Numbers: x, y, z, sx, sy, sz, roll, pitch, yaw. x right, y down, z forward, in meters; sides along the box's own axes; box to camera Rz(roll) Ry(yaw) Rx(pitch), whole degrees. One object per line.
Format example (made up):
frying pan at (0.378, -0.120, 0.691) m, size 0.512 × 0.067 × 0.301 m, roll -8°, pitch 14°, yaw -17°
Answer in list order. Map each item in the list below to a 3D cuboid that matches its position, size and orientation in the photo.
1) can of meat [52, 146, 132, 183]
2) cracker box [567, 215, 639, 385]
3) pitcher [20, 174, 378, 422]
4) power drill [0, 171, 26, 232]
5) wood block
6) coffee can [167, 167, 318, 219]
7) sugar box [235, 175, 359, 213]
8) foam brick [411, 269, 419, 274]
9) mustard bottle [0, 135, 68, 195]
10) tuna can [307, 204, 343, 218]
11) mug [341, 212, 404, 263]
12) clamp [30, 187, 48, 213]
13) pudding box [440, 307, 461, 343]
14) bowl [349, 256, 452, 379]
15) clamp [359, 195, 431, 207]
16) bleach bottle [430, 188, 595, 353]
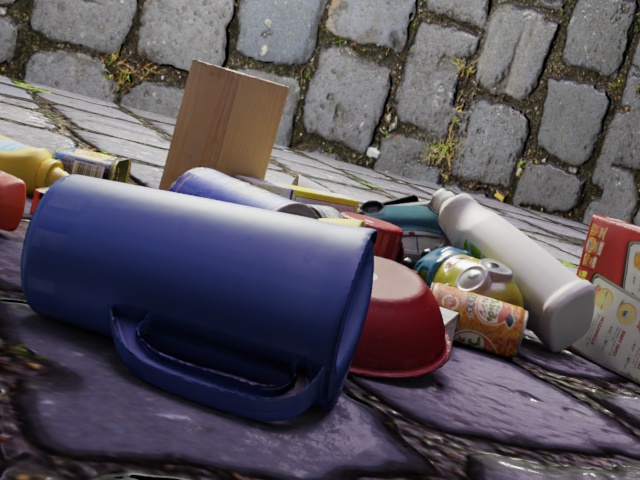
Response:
can of meat at (-0.297, -0.086, 1.376) m, size 0.084 × 0.057 × 0.102 m, roll 14°, pitch 7°, yaw 0°
cracker box at (0.381, 0.079, 1.192) m, size 0.071 × 0.164 × 0.214 m, roll 7°, pitch 12°, yaw -36°
pitcher at (-0.088, 0.036, 0.763) m, size 0.243 × 0.145 × 0.149 m, roll 13°, pitch -5°, yaw 9°
power drill at (-0.355, -0.040, 0.947) m, size 0.185 × 0.057 × 0.187 m, roll 20°, pitch 9°, yaw 29°
wood block at (-0.123, -0.103, 1.293) m, size 0.090 × 0.206 × 0.090 m, roll 22°, pitch 10°, yaw 37°
coffee can at (-0.083, -0.008, 1.095) m, size 0.141 × 0.103 × 0.102 m, roll 22°, pitch 10°, yaw 37°
sugar box at (-0.038, -0.020, 1.303) m, size 0.175 × 0.093 × 0.048 m, roll 10°, pitch 10°, yaw -40°
foam brick at (0.070, 0.055, 1.147) m, size 0.051 × 0.053 × 0.078 m, roll 17°, pitch 9°, yaw 12°
mustard bottle at (-0.381, -0.096, 1.273) m, size 0.192 × 0.058 × 0.096 m, roll 18°, pitch 9°, yaw 16°
tuna can at (-0.008, 0.002, 1.239) m, size 0.033 × 0.086 × 0.086 m, roll 5°, pitch 13°, yaw -44°
mug at (0.059, 0.017, 1.279) m, size 0.117 × 0.081 × 0.093 m, roll 9°, pitch 11°, yaw -42°
clamp at (-0.249, -0.039, 1.215) m, size 0.171 × 0.039 × 0.120 m, roll 11°, pitch 8°, yaw -31°
pudding box at (0.083, 0.082, 1.043) m, size 0.090 × 0.039 × 0.113 m, roll 19°, pitch 11°, yaw 16°
bowl at (0.042, 0.056, 0.934) m, size 0.162 × 0.055 × 0.162 m, roll 9°, pitch 23°, yaw -4°
clamp at (0.058, -0.033, 1.496) m, size 0.210 × 0.036 × 0.164 m, roll -10°, pitch 5°, yaw 3°
bleach bottle at (0.215, 0.017, 1.260) m, size 0.251 × 0.068 × 0.102 m, roll 49°, pitch -17°, yaw 36°
